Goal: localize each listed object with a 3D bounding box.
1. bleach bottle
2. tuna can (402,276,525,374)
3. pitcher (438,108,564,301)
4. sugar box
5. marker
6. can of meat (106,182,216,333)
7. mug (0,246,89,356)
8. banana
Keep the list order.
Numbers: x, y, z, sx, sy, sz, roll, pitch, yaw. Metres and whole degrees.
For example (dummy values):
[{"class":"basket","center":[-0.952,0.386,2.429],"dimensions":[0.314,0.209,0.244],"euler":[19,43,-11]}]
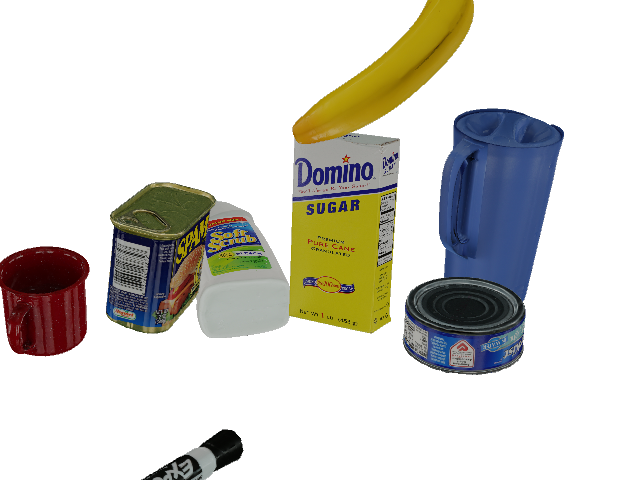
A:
[{"class":"bleach bottle","center":[-0.108,0.017,1.197],"dimensions":[0.102,0.068,0.251],"euler":[-6,27,-15]},{"class":"tuna can","center":[0.102,0.058,0.755],"dimensions":[0.086,0.034,0.086],"euler":[0,25,0]},{"class":"pitcher","center":[0.213,-0.033,1.339],"dimensions":[0.149,0.243,0.145],"euler":[3,26,-1]},{"class":"sugar box","center":[0.020,-0.010,0.984],"dimensions":[0.093,0.176,0.048],"euler":[9,18,28]},{"class":"marker","center":[-0.079,0.125,0.549],"dimensions":[0.020,0.020,0.120],"euler":[0,13,32]},{"class":"can of meat","center":[-0.123,0.012,0.816],"dimensions":[0.057,0.084,0.102],"euler":[14,22,9]},{"class":"mug","center":[-0.284,0.070,1.082],"dimensions":[0.093,0.081,0.117],"euler":[8,31,7]},{"class":"banana","center":[0.060,-0.136,0.793],"dimensions":[0.070,0.197,0.037],"euler":[13,-34,48]}]
